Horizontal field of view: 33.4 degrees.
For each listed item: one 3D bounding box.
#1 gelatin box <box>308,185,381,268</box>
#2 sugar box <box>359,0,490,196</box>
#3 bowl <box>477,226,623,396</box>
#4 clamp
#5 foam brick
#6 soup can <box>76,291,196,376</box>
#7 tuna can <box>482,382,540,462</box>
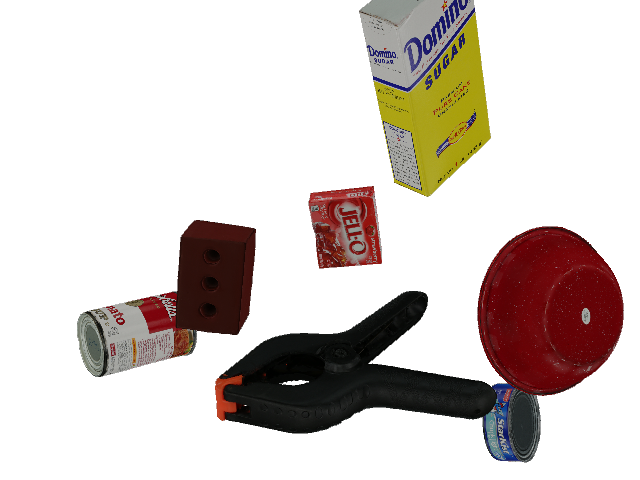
[{"bbox_3d":[0.029,-0.014,1.203,0.073,0.089,0.030,-5,29,7],"label":"gelatin box"},{"bbox_3d":[0.090,-0.132,0.871,0.048,0.176,0.093,28,59,35],"label":"sugar box"},{"bbox_3d":[0.227,0.068,0.990,0.161,0.162,0.055,0,1,-27],"label":"bowl"},{"bbox_3d":[0.016,0.078,0.687,0.171,0.039,0.120,-3,27,-9],"label":"clamp"},{"bbox_3d":[-0.083,0.029,0.854,0.053,0.078,0.051,6,14,6],"label":"foam brick"},{"bbox_3d":[-0.186,0.094,1.076,0.102,0.068,0.069,-12,7,-34],"label":"soup can"},{"bbox_3d":[0.208,0.197,1.162,0.034,0.086,0.086,-5,-3,33],"label":"tuna can"}]
